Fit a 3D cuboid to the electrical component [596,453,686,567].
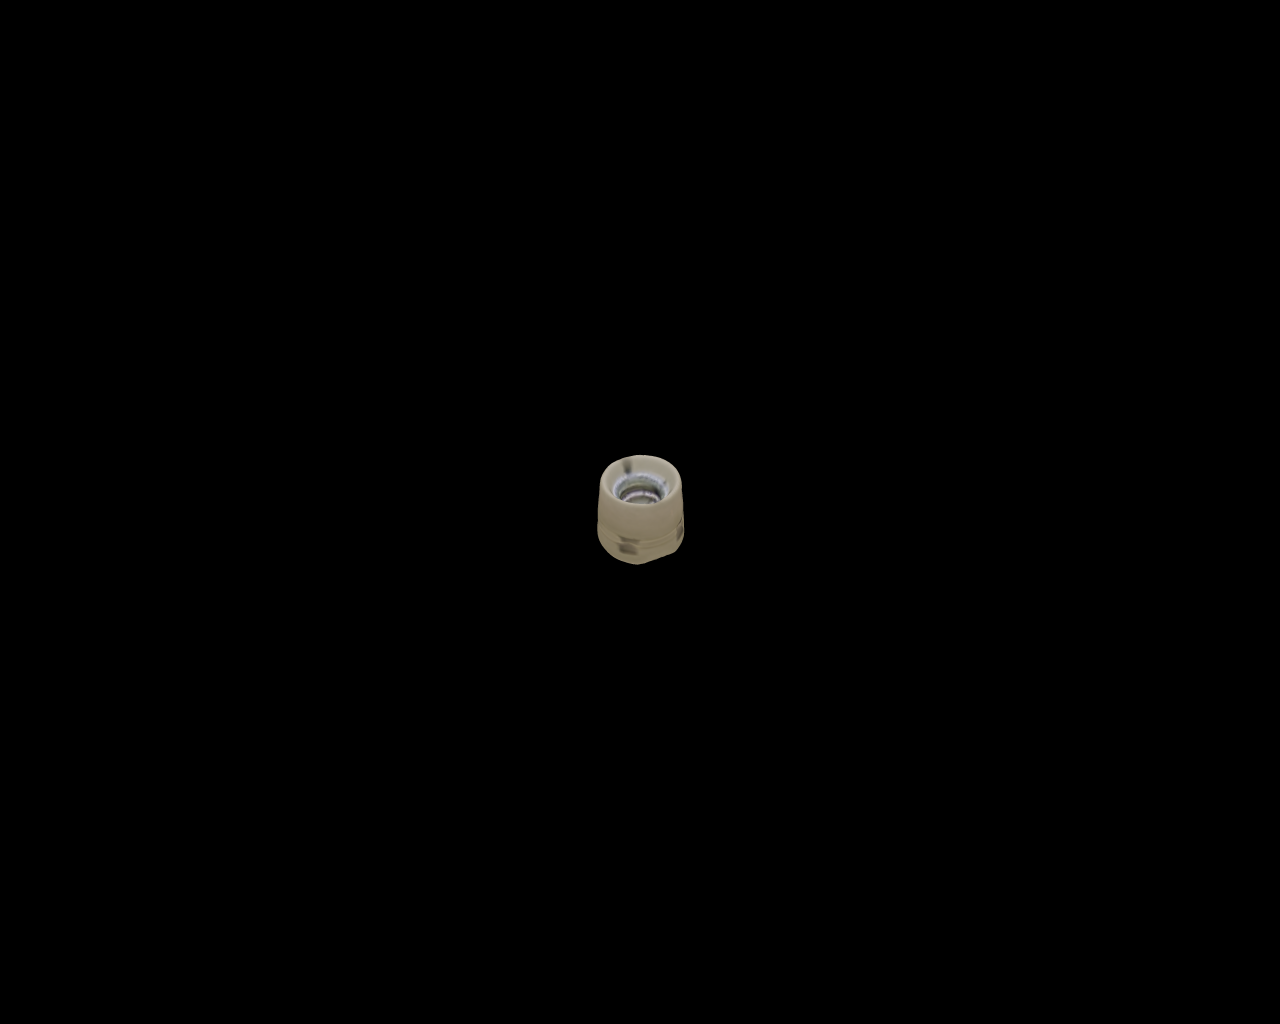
[{"bbox_3d":[0.001,-0.003,0.650,0.055,0.047,0.055,0,43,0],"label":"electrical component"}]
